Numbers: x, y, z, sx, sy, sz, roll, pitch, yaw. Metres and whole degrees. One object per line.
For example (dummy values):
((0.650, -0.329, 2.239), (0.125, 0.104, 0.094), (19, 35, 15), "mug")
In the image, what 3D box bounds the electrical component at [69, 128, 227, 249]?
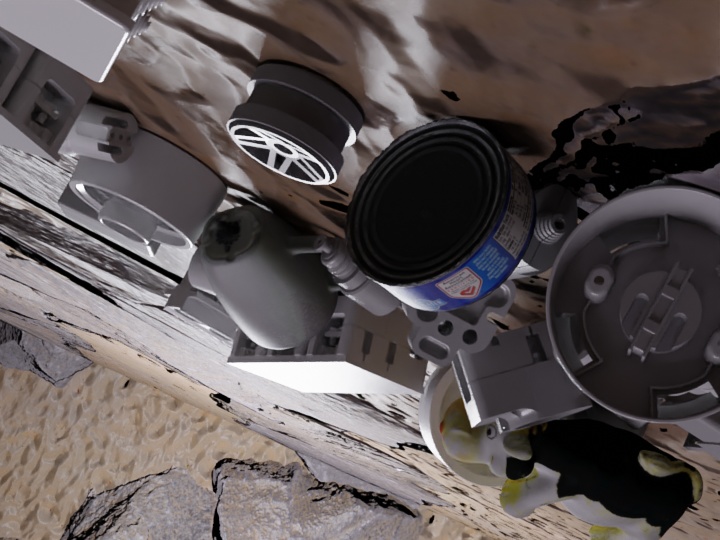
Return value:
((-0.158, -0.054, 0.779), (0.108, 0.060, 0.108), (24, 166, 6), "electrical component")

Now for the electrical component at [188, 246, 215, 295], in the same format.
((-0.106, 0.007, 0.946), (0.081, 0.043, 0.043), (19, 164, 26), "electrical component")

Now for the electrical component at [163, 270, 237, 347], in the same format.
((-0.118, 0.039, 1.042), (0.121, 0.063, 0.079), (33, 164, -27), "electrical component")

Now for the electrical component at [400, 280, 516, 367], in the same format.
((0.055, 0.012, 0.634), (0.058, 0.078, 0.057), (28, -173, -9), "electrical component")

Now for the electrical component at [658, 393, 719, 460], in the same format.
((0.226, 0.089, 0.670), (0.064, 0.042, 0.081), (31, 164, -14), "electrical component")

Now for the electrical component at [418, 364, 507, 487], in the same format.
((0.099, 0.115, 0.859), (0.108, 0.108, 0.060), (28, 172, -11), "electrical component")

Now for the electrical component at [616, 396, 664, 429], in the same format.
((0.165, 0.070, 0.713), (0.065, 0.044, 0.044), (31, 166, 0), "electrical component")

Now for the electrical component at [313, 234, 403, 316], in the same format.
((0.000, 0.000, 0.743), (0.078, 0.040, 0.040), (35, 163, -32), "electrical component")

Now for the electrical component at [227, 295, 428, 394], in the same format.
((-0.024, 0.059, 0.883), (0.089, 0.061, 0.150), (26, 159, -38), "electrical component")

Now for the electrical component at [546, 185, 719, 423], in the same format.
((0.133, 0.019, 0.474), (0.099, 0.099, 0.064), (22, 172, 16), "electrical component")

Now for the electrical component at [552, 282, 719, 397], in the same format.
((0.172, 0.043, 0.573), (0.074, 0.052, 0.138), (26, 167, -23), "electrical component")

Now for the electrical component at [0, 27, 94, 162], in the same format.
((-0.269, -0.138, 0.667), (0.186, 0.060, 0.105), (18, 164, 28), "electrical component")

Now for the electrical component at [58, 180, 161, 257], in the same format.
((-0.196, -0.056, 0.864), (0.083, 0.047, 0.075), (25, 166, 1), "electrical component")

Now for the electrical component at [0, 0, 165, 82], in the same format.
((-0.136, -0.135, 0.473), (0.100, 0.048, 0.100), (30, 165, -16), "electrical component")

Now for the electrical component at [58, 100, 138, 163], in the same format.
((-0.178, -0.093, 0.719), (0.046, 0.040, 0.040), (15, 163, 18), "electrical component")

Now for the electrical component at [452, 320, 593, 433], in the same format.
((0.109, 0.065, 0.664), (0.089, 0.055, 0.050), (-15, 167, -6), "electrical component")

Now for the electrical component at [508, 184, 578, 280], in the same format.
((0.079, -0.018, 0.536), (0.043, 0.043, 0.081), (30, 165, -15), "electrical component")

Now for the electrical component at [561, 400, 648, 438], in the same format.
((0.157, 0.093, 0.790), (0.100, 0.048, 0.100), (30, 165, -16), "electrical component")
